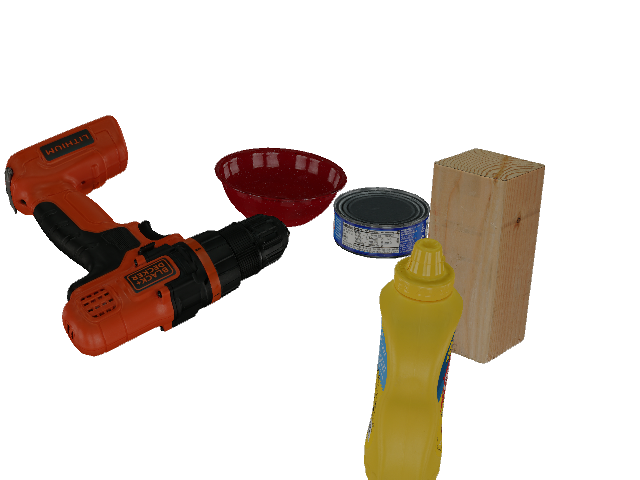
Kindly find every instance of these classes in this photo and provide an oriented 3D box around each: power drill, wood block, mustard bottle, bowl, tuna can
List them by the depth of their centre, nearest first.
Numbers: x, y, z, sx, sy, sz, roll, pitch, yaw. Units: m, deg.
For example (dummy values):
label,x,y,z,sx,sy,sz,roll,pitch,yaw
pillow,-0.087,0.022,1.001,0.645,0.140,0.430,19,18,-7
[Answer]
label,x,y,z,sx,sy,sz,roll,pitch,yaw
mustard bottle,0.066,0.085,0.757,0.058,0.192,0.096,7,30,7
power drill,-0.142,-0.015,0.821,0.184,0.057,0.188,-26,56,-27
tuna can,0.054,-0.016,0.951,0.086,0.034,0.086,1,25,-1
wood block,0.175,0.015,1.163,0.090,0.206,0.090,18,25,36
bowl,-0.051,-0.060,1.307,0.162,0.055,0.162,5,26,-3
